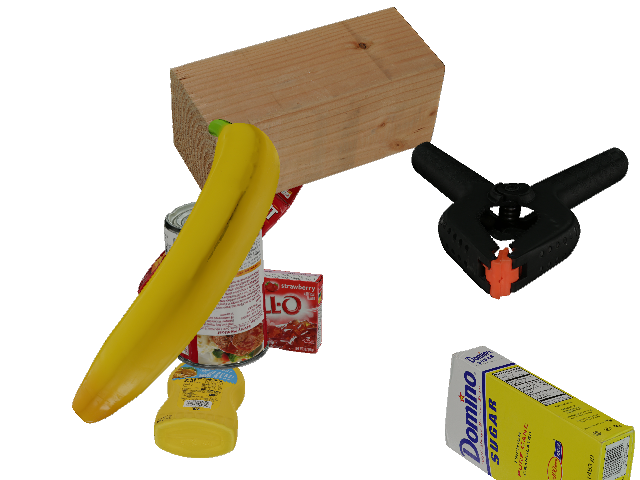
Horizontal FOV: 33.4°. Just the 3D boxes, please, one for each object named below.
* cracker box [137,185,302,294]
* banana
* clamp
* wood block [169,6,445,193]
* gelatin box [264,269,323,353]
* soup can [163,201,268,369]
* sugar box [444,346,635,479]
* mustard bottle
[{"bbox_3d":[-0.105,-0.021,1.227,0.072,0.214,0.164,40,26,-6],"label":"cracker box"},{"bbox_3d":[-0.063,0.006,0.550,0.037,0.197,0.070,37,-35,-21],"label":"banana"},{"bbox_3d":[0.126,-0.024,0.760,0.165,0.036,0.209,5,29,19],"label":"clamp"},{"bbox_3d":[-0.011,-0.111,0.887,0.205,0.091,0.090,-19,-36,-20],"label":"wood block"},{"bbox_3d":[-0.043,0.067,1.029,0.089,0.073,0.030,5,16,11],"label":"gelatin box"},{"bbox_3d":[-0.072,0.030,0.746,0.068,0.102,0.068,-2,21,0],"label":"soup can"},{"bbox_3d":[0.175,0.163,0.883,0.048,0.093,0.176,-11,22,-34],"label":"sugar box"},{"bbox_3d":[-0.142,0.189,1.313,0.096,0.058,0.191,2,25,1],"label":"mustard bottle"}]
